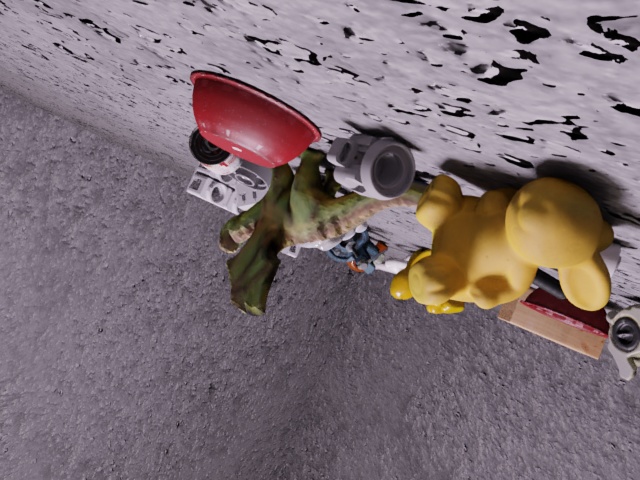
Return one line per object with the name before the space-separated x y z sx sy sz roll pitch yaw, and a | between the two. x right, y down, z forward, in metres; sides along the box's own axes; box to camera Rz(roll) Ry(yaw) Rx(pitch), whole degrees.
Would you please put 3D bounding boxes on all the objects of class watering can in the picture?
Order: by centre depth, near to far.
watering can | 0.287 0.102 1.504 0.224 0.104 0.346 23 174 -8

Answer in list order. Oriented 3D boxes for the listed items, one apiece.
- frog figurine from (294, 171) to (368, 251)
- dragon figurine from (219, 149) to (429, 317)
frog figurine | 0.003 -0.046 0.919 0.159 0.121 0.140 14 -141 -52
dragon figurine | -0.033 -0.004 0.698 0.121 0.244 0.413 32 175 -33
